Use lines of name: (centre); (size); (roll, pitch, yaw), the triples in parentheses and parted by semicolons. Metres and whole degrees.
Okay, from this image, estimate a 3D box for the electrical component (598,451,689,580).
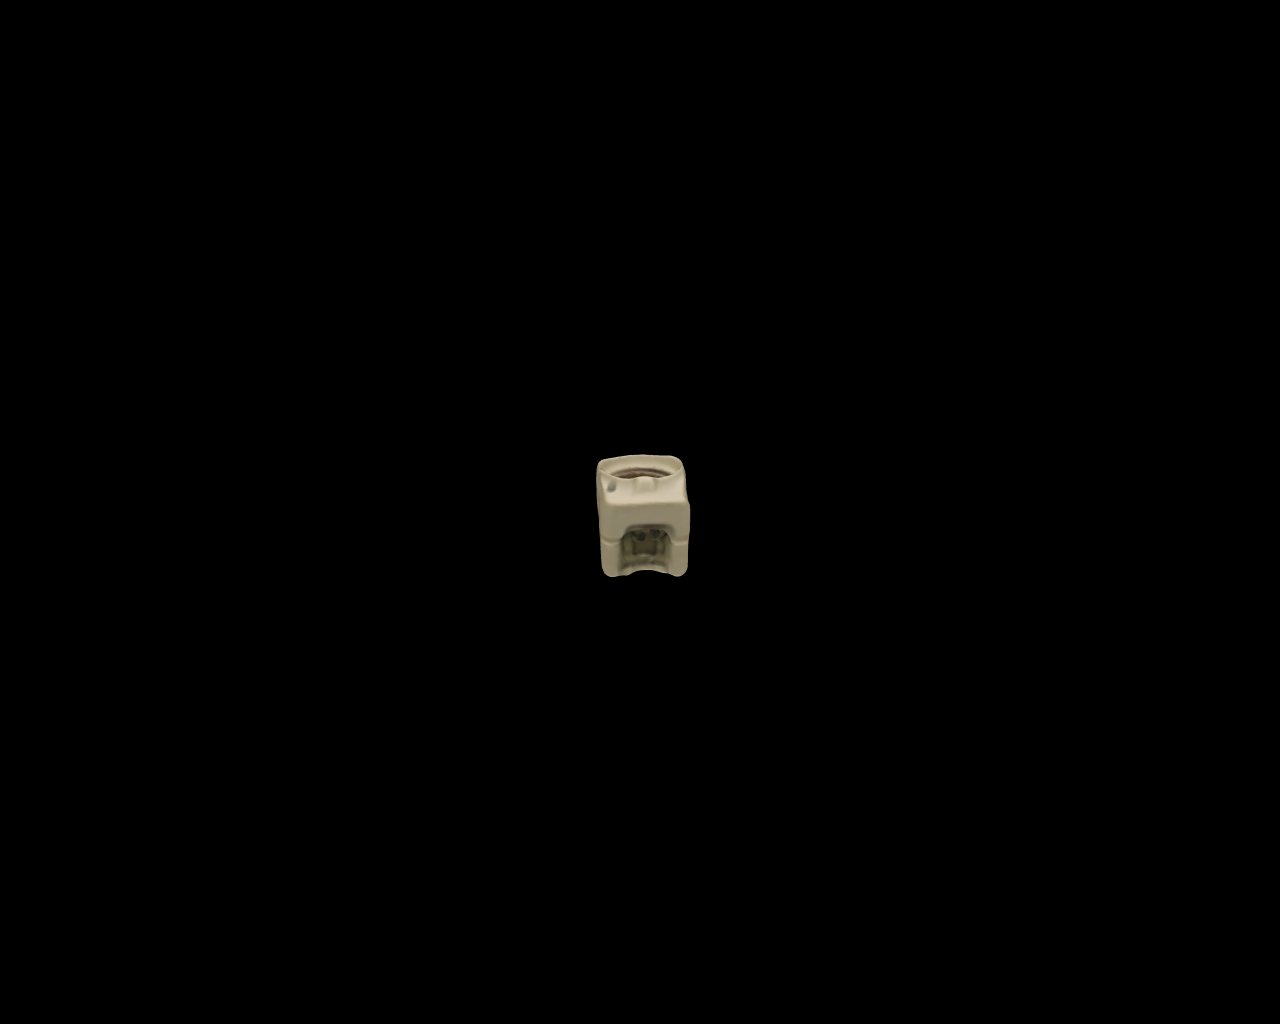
electrical component: (0.001, -0.003, 0.650); (0.050, 0.055, 0.089); (-1, 20, -3)
